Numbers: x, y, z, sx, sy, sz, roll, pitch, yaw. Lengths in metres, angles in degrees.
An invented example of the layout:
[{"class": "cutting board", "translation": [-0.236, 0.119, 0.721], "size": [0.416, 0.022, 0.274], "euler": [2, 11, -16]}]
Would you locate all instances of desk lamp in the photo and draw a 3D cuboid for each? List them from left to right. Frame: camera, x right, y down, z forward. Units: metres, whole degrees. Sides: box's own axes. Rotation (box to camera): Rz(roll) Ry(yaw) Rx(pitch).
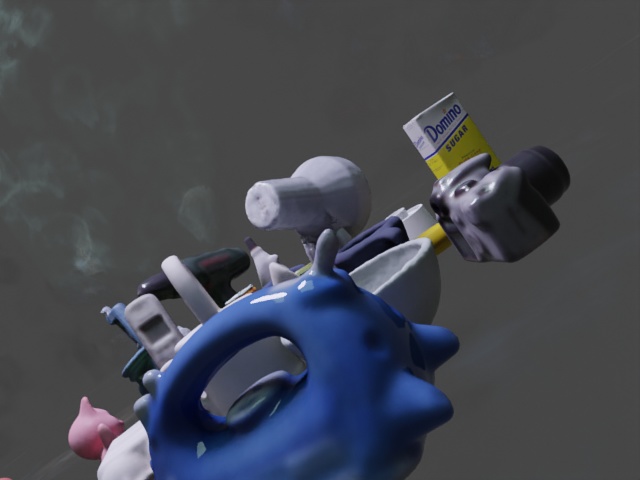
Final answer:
[{"class": "desk lamp", "translation": [0.007, 0.003, 0.729], "size": [0.117, 0.213, 0.204], "euler": [-32, 5, 31]}]

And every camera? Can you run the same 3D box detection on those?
[{"class": "camera", "translation": [0.198, -0.051, 0.612], "size": [0.137, 0.101, 0.143], "euler": [-35, 4, -6]}]

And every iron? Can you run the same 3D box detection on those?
[{"class": "iron", "translation": [-0.044, 0.109, 0.372], "size": [0.258, 0.141, 0.119], "euler": [-33, 4, 21]}]

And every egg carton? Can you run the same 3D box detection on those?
[{"class": "egg carton", "translation": [-0.160, 0.216, 0.575], "size": [0.107, 0.069, 0.150], "euler": [-35, 4, -14]}]

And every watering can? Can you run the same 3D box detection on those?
[{"class": "watering can", "translation": [-0.092, 0.093, 0.591], "size": [0.173, 0.194, 0.100], "euler": [-37, 5, -30]}]

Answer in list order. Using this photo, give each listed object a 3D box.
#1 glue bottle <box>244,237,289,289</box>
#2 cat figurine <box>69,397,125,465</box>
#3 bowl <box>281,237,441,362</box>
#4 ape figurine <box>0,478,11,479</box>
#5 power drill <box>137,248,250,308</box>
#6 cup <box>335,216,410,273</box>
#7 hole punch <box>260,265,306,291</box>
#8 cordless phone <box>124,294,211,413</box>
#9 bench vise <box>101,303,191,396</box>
[{"class": "glue bottle", "translation": [-0.097, 0.066, 1.149], "size": [0.078, 0.173, 0.037], "euler": [-35, 4, -1]}, {"class": "cat figurine", "translation": [-0.269, 0.251, 0.714], "size": [0.067, 0.118, 0.127], "euler": [-37, 5, -32]}, {"class": "bowl", "translation": [0.051, 0.072, 0.532], "size": [0.167, 0.075, 0.167], "euler": [-34, 4, 3]}, {"class": "ape figurine", "translation": [-0.393, 0.349, 0.746], "size": [0.078, 0.092, 0.076], "euler": [-36, 4, -16]}, {"class": "power drill", "translation": [-0.190, 0.116, 1.041], "size": [0.075, 0.208, 0.230], "euler": [-31, 5, 42]}, {"class": "cup", "translation": [0.080, 0.031, 0.639], "size": [0.092, 0.095, 0.117], "euler": [-36, 4, -22]}, {"class": "hole punch", "translation": [-0.051, 0.098, 0.968], "size": [0.109, 0.091, 0.101], "euler": [-35, 4, -5]}, {"class": "cordless phone", "translation": [-0.173, 0.137, 0.802], "size": [0.148, 0.185, 0.094], "euler": [-36, 4, -17]}, {"class": "bench vise", "translation": [-0.333, 0.200, 1.151], "size": [0.207, 0.220, 0.122], "euler": [-33, 4, 18]}]
